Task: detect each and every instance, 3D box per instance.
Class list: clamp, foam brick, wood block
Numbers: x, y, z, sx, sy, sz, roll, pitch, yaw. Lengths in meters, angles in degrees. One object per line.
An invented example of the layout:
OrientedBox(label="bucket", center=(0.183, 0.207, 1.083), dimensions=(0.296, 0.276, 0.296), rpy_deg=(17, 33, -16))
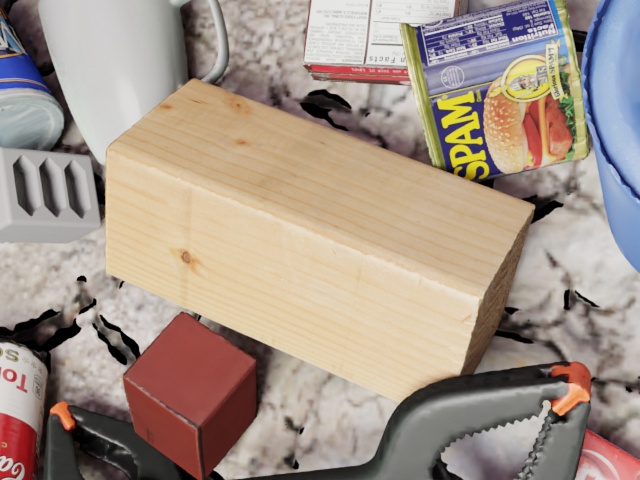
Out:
OrientedBox(label="clamp", center=(-0.104, 0.161, 0.586), dimensions=(0.172, 0.120, 0.039), rpy_deg=(33, 128, 20))
OrientedBox(label="clamp", center=(0.045, 0.126, 0.525), dimensions=(0.164, 0.036, 0.210), rpy_deg=(37, 113, 0))
OrientedBox(label="foam brick", center=(-0.070, 0.087, 0.588), dimensions=(0.053, 0.078, 0.051), rpy_deg=(33, 61, 16))
OrientedBox(label="wood block", center=(-0.004, 0.001, 0.570), dimensions=(0.206, 0.090, 0.091), rpy_deg=(22, 130, 16))

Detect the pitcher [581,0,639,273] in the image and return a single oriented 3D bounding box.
OrientedBox(label="pitcher", center=(0.184, -0.049, 0.468), dimensions=(0.145, 0.242, 0.149), rpy_deg=(44, 93, 16))

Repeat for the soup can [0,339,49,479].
OrientedBox(label="soup can", center=(-0.193, 0.115, 0.608), dimensions=(0.068, 0.068, 0.102), rpy_deg=(-15, 48, 11))

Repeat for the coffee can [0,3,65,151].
OrientedBox(label="coffee can", center=(-0.234, -0.110, 0.656), dimensions=(0.103, 0.102, 0.140), rpy_deg=(-34, 75, 7))

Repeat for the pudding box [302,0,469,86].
OrientedBox(label="pudding box", center=(0.042, -0.148, 0.627), dimensions=(0.090, 0.039, 0.113), rpy_deg=(6, 85, 14))

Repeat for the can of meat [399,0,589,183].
OrientedBox(label="can of meat", center=(0.094, -0.077, 0.570), dimensions=(0.084, 0.102, 0.057), rpy_deg=(-13, 51, 9))

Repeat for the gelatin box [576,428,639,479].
OrientedBox(label="gelatin box", center=(0.156, 0.150, 0.554), dimensions=(0.089, 0.030, 0.073), rpy_deg=(31, 89, 16))
